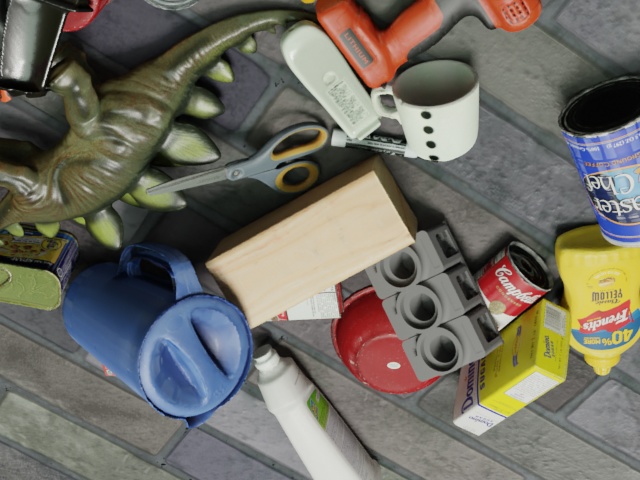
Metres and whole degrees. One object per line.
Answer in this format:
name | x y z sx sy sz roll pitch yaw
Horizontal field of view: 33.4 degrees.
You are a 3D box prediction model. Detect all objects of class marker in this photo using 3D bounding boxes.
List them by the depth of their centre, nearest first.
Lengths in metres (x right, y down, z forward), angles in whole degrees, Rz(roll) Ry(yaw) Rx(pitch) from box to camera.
marker | 0.073 -0.100 1.135 0.121 0.020 0.020 9 125 1

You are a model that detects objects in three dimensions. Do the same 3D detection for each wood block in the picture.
wood block | -0.007 0.002 1.144 0.206 0.090 0.090 -28 101 14

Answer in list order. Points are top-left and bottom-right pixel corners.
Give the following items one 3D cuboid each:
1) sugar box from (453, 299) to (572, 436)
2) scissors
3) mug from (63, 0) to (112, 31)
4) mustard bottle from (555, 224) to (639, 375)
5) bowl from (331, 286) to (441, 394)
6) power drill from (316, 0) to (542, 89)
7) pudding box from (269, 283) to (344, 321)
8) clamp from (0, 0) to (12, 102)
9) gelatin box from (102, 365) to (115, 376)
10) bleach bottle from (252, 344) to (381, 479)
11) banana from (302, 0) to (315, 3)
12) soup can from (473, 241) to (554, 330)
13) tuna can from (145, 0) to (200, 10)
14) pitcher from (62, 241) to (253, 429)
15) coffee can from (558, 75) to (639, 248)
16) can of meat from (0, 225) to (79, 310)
sugar box | 0.215 0.147 1.211 0.048 0.093 0.176 27 142 -13
scissors | -0.079 -0.063 1.131 0.201 0.016 0.096 -27 137 -9
mug | -0.244 -0.264 1.027 0.093 0.081 0.117 -3 124 10
mustard bottle | 0.316 0.075 1.198 0.096 0.058 0.191 -8 124 3
bowl | 0.090 0.131 1.270 0.162 0.055 0.162 4 125 6
power drill | 0.092 -0.243 1.011 0.188 0.057 0.184 -27 117 24
pudding box | -0.033 0.049 1.240 0.113 0.039 0.090 -4 121 7
clamp | -0.341 -0.226 1.094 0.120 0.039 0.171 -11 126 21
gelatin box | -0.233 0.133 1.329 0.089 0.030 0.073 -3 124 9
bleach bottle | -0.009 0.231 1.337 0.068 0.102 0.250 -26 111 14
banana | 0.019 -0.309 0.987 0.069 0.037 0.198 34 122 -13
soup can | 0.201 0.058 1.197 0.068 0.068 0.102 35 123 -16
tuna can | -0.144 -0.270 1.038 0.086 0.033 0.086 4 125 5
pitcher | -0.190 0.089 1.173 0.144 0.243 0.149 40 77 -36
coffee can | 0.310 -0.078 1.067 0.103 0.102 0.140 -19 120 19
can of meat | -0.339 0.029 1.239 0.102 0.084 0.057 9 125 1
